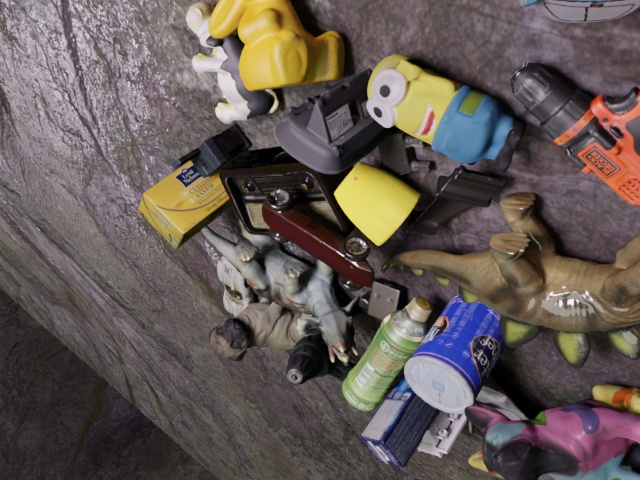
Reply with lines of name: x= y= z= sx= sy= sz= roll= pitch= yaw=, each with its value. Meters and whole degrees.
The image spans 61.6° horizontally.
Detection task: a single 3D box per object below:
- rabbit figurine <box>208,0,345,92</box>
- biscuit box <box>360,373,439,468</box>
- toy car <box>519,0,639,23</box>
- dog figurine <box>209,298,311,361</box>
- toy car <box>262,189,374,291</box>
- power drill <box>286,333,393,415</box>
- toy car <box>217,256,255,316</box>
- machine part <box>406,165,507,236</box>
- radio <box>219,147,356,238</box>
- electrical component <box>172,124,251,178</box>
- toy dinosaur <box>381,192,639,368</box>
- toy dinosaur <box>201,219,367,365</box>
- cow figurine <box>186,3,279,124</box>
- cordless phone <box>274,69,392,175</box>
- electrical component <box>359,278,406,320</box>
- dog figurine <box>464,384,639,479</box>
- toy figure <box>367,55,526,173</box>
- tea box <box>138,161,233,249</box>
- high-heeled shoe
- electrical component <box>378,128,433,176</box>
rabbit figurine: x=-0.056 y=-0.272 z=0.654 sx=0.163 sy=0.122 sz=0.173 roll=16 pitch=122 yaw=47
biscuit box: x=0.151 y=0.260 z=0.862 sx=0.062 sy=0.203 sz=0.059 roll=54 pitch=147 yaw=-13
toy car: x=0.219 y=-0.227 z=0.424 sx=0.162 sy=0.109 sz=0.102 roll=15 pitch=159 yaw=20
dog figurine: x=-0.112 y=0.196 z=1.073 sx=0.172 sy=0.190 sz=0.121 roll=46 pitch=145 yaw=-4
toy car: x=-0.002 y=-0.002 z=0.765 sx=0.202 sy=0.053 sz=0.089 roll=31 pitch=145 yaw=23
power drill: x=0.038 y=0.251 z=0.989 sx=0.207 sy=0.232 sz=0.086 roll=25 pitch=100 yaw=-1
toy car: x=-0.177 y=0.111 z=1.168 sx=0.074 sy=0.056 sz=0.201 roll=26 pitch=139 yaw=25
machine part: x=0.161 y=-0.047 z=0.665 sx=0.139 sy=0.084 sz=0.039 roll=137 pitch=132 yaw=-56
radio: x=-0.046 y=-0.076 z=0.839 sx=0.230 sy=0.073 sz=0.131 roll=1 pitch=127 yaw=41
electrical component: x=-0.179 y=-0.137 z=0.877 sx=0.075 sy=0.119 sz=0.047 roll=-24 pitch=106 yaw=50
toy dinosaur: x=0.255 y=0.052 z=0.647 sx=0.472 sy=0.105 sz=0.198 roll=18 pitch=140 yaw=40
toy dinosaur: x=-0.067 y=0.072 z=0.981 sx=0.405 sy=0.131 sz=0.191 roll=27 pitch=140 yaw=33
cow figurine: x=-0.122 y=-0.250 z=0.752 sx=0.098 sy=0.068 sz=0.167 roll=5 pitch=132 yaw=35
cordless phone: x=-0.015 y=-0.142 z=0.686 sx=0.184 sy=0.146 sz=0.088 roll=2 pitch=124 yaw=46
electrical component: x=0.111 y=0.103 z=0.890 sx=0.102 sy=0.045 sz=0.078 roll=12 pitch=105 yaw=34
dog figurine: x=0.301 y=0.249 z=0.683 sx=0.219 sy=0.191 sz=0.108 roll=-2 pitch=99 yaw=24
toy figure: x=0.135 y=-0.140 z=0.596 sx=0.180 sy=0.089 sz=0.082 roll=26 pitch=113 yaw=10
tea box: x=-0.213 y=-0.076 z=0.926 sx=0.098 sy=0.169 sz=0.068 roll=44 pitch=146 yaw=0
high-heeled shoe: x=0.323 y=0.243 z=0.816 sx=0.249 sy=0.086 sz=0.145 roll=2 pitch=96 yaw=22
electrical component: x=0.101 y=-0.114 z=0.703 sx=0.094 sy=0.021 sz=0.063 roll=10 pitch=132 yaw=39
